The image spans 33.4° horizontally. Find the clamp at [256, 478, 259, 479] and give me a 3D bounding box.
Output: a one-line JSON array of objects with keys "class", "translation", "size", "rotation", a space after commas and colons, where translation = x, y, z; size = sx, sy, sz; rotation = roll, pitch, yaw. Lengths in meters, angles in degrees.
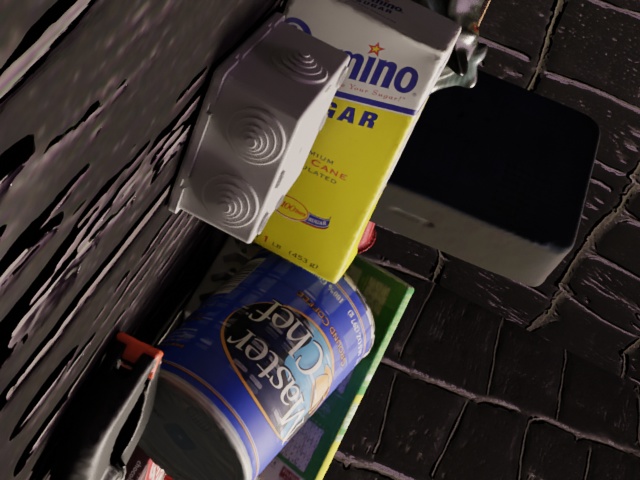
[{"class": "clamp", "translation": [-0.029, 0.160, 0.931], "size": [0.209, 0.036, 0.164], "rotation": [-54, 151, -26]}]

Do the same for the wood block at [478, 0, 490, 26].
[{"class": "wood block", "translation": [0.080, -0.163, 0.969], "size": [0.090, 0.091, 0.206], "rotation": [-62, 175, -20]}]

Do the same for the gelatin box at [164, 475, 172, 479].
[{"class": "gelatin box", "translation": [-0.116, 0.192, 0.907], "size": [0.030, 0.073, 0.089], "rotation": [-59, 175, -10]}]

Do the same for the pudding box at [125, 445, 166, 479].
[{"class": "pudding box", "translation": [-0.133, 0.162, 0.744], "size": [0.090, 0.039, 0.114], "rotation": [-61, 176, -41]}]

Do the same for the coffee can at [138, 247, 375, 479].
[{"class": "coffee can", "translation": [-0.045, 0.081, 0.680], "size": [0.140, 0.103, 0.103], "rotation": [-44, 165, -37]}]

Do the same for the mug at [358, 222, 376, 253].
[{"class": "mug", "translation": [0.019, -0.053, 0.971], "size": [0.117, 0.093, 0.082], "rotation": [-76, -176, -55]}]

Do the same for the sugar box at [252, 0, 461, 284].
[{"class": "sugar box", "translation": [0.004, -0.065, 0.628], "size": [0.048, 0.093, 0.176], "rotation": [-58, 173, -50]}]

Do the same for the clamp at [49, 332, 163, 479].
[{"class": "clamp", "translation": [-0.129, 0.134, 0.603], "size": [0.171, 0.039, 0.120], "rotation": [-63, 177, -1]}]
